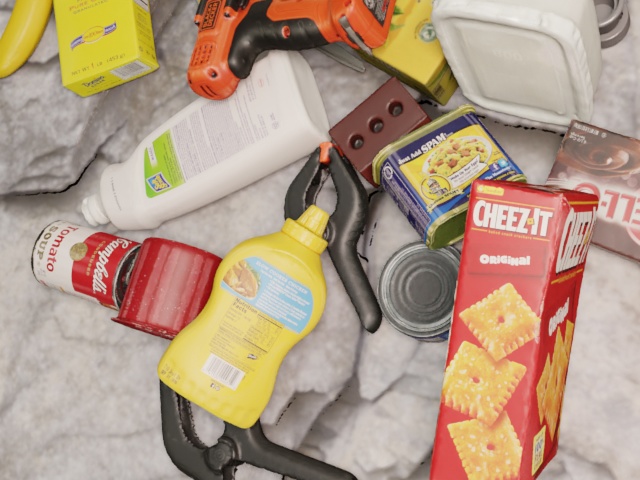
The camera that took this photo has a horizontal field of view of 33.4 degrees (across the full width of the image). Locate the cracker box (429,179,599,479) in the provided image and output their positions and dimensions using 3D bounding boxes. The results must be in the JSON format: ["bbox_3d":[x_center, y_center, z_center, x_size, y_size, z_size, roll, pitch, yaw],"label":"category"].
[{"bbox_3d":[0.146,0.066,0.780,0.072,0.164,0.214,11,96,21],"label":"cracker box"}]

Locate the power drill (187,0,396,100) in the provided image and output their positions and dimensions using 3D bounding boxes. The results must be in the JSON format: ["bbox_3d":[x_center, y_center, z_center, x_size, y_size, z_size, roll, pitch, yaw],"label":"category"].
[{"bbox_3d":[-0.022,-0.214,0.923,0.188,0.057,0.184,-7,61,36],"label":"power drill"}]

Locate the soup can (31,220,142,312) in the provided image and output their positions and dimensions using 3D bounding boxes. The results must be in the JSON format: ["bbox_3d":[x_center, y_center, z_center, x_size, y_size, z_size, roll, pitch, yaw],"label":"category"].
[{"bbox_3d":[-0.213,0.024,1.010,0.102,0.068,0.068,16,86,25],"label":"soup can"}]

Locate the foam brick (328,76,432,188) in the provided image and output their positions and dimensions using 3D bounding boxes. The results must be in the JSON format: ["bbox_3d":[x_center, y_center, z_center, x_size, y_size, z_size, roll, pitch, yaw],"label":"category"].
[{"bbox_3d":[0.057,-0.094,0.932,0.078,0.051,0.053,-40,67,10],"label":"foam brick"}]

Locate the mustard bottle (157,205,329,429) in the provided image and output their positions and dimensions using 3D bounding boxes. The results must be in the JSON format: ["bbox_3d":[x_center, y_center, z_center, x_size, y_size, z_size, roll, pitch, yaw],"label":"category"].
[{"bbox_3d":[-0.050,0.055,0.900,0.096,0.058,0.191,32,91,-5],"label":"mustard bottle"}]

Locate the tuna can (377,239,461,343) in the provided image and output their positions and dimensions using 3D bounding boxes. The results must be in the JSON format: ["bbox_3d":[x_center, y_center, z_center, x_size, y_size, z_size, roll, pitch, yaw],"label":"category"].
[{"bbox_3d":[0.092,0.043,0.899,0.086,0.033,0.086,-5,78,21],"label":"tuna can"}]

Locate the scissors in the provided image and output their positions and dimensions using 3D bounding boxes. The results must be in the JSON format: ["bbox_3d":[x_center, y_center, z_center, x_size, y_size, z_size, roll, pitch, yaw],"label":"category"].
[{"bbox_3d":[-0.029,-0.227,1.013,0.202,0.016,0.096,20,88,24],"label":"scissors"}]

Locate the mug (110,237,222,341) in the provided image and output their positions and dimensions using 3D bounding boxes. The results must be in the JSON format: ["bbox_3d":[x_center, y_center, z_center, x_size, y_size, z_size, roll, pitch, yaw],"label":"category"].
[{"bbox_3d":[-0.120,0.051,0.963,0.117,0.093,0.081,18,80,-6],"label":"mug"}]

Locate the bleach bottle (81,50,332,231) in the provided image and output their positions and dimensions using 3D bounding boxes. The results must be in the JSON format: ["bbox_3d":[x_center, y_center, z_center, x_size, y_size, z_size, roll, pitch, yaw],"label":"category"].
[{"bbox_3d":[-0.117,-0.082,0.996,0.251,0.068,0.102,-24,67,19],"label":"bleach bottle"}]

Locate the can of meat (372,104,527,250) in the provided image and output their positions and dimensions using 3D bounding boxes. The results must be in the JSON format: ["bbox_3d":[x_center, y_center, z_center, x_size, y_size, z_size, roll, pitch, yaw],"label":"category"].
[{"bbox_3d":[0.108,-0.051,0.882,0.102,0.057,0.084,-29,63,-11],"label":"can of meat"}]

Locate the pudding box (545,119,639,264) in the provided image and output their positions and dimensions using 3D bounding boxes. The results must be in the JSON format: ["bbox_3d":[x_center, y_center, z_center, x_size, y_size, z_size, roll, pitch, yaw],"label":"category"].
[{"bbox_3d":[0.238,-0.035,0.852,0.114,0.039,0.090,23,90,25],"label":"pudding box"}]

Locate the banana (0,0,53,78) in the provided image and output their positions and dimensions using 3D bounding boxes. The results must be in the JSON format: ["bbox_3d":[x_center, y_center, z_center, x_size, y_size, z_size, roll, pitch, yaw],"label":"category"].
[{"bbox_3d":[-0.310,-0.253,1.122,0.070,0.037,0.198,18,87,23],"label":"banana"}]

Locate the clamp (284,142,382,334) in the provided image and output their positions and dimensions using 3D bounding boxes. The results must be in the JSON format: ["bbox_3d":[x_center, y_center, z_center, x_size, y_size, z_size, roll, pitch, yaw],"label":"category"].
[{"bbox_3d":[-0.006,0.001,0.947,0.120,0.039,0.171,-5,79,17],"label":"clamp"}]

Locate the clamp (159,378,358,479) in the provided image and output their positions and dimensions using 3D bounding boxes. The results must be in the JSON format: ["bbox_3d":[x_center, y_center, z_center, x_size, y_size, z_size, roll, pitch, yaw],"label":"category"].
[{"bbox_3d":[-0.070,0.187,0.935,0.165,0.036,0.210,-35,68,12],"label":"clamp"}]

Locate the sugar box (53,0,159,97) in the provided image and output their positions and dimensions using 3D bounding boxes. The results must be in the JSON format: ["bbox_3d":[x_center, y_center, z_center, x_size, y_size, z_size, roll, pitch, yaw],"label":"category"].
[{"bbox_3d":[-0.222,-0.243,1.079,0.093,0.048,0.176,-17,75,19],"label":"sugar box"}]
